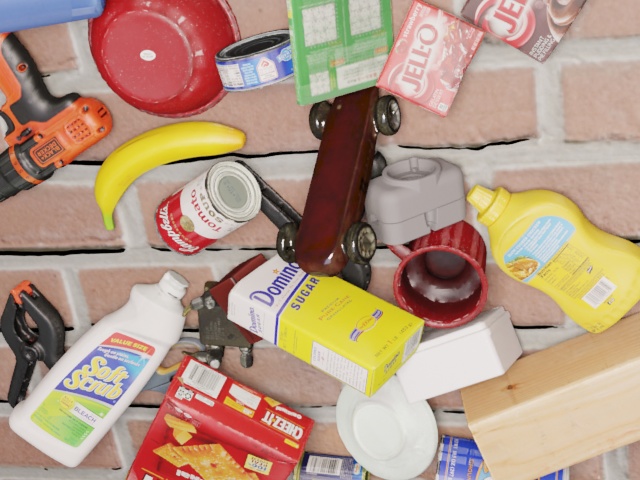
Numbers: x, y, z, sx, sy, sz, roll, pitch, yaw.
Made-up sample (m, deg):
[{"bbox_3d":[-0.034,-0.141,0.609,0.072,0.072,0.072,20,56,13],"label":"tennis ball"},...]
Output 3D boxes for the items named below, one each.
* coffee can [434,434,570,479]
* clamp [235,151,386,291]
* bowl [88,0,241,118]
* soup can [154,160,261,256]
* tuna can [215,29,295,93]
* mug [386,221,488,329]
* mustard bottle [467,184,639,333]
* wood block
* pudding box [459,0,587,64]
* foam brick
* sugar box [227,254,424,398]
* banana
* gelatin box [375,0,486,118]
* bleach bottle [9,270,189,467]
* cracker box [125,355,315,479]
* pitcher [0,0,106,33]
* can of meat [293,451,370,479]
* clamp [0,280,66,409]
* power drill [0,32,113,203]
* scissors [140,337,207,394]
[{"bbox_3d":[0.196,0.275,1.172,0.140,0.102,0.103,8,118,9],"label":"coffee can"},{"bbox_3d":[-0.007,0.001,1.115,0.165,0.036,0.210,5,119,18],"label":"clamp"},{"bbox_3d":[-0.160,-0.186,1.043,0.162,0.055,0.162,5,118,10],"label":"bowl"},{"bbox_3d":[-0.114,-0.032,1.087,0.068,0.068,0.102,48,137,-13],"label":"soup can"},{"bbox_3d":[-0.055,-0.170,1.009,0.086,0.086,0.034,-10,113,17],"label":"tuna can"},{"bbox_3d":[0.115,0.022,1.072,0.117,0.081,0.093,33,119,-5],"label":"mug"},{"bbox_3d":[0.226,0.006,1.051,0.191,0.058,0.096,34,122,-6],"label":"mustard bottle"},{"bbox_3d":[0.256,0.163,1.083,0.206,0.091,0.090,-23,109,9],"label":"wood block"},{"bbox_3d":[0.191,-0.228,0.949,0.090,0.039,0.114,30,119,-3],"label":"pudding box"},{"bbox_3d":[-0.069,0.063,1.140,0.078,0.051,0.053,53,142,-8],"label":"foam brick"},{"bbox_3d":[0.004,0.078,1.052,0.176,0.093,0.048,27,131,24],"label":"sugar box"},{"bbox_3d":[-0.170,-0.082,1.112,0.198,0.037,0.069,-29,123,25],"label":"banana"},{"bbox_3d":[0.102,-0.169,0.992,0.073,0.030,0.089,25,102,-1],"label":"gelatin box"},{"bbox_3d":[-0.238,0.133,1.200,0.102,0.068,0.251,37,102,-8],"label":"bleach bottle"},{"bbox_3d":[-0.122,0.249,1.226,0.164,0.072,0.214,27,133,-2],"label":"cracker box"},{"bbox_3d":[-0.327,-0.254,0.984,0.242,0.145,0.149,-8,89,-8],"label":"pitcher"},{"bbox_3d":[0.014,0.300,1.254,0.084,0.057,0.102,5,118,8],"label":"can of meat"},{"bbox_3d":[-0.321,0.131,1.254,0.120,0.039,0.171,3,117,9],"label":"clamp"},{"bbox_3d":[-0.333,-0.142,1.106,0.185,0.057,0.187,-29,110,21],"label":"power drill"},{"bbox_3d":[-0.199,0.182,1.265,0.202,0.016,0.096,-36,105,26],"label":"scissors"}]
